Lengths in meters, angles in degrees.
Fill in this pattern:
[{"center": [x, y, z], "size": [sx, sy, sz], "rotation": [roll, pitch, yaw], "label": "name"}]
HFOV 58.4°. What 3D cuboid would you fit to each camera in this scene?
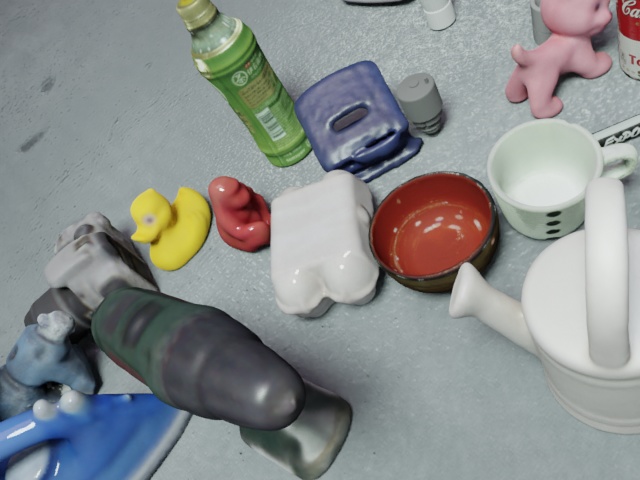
[{"center": [-0.283, 0.051, 0.672], "size": [0.137, 0.101, 0.142], "rotation": [-41, 47, -3], "label": "camera"}]

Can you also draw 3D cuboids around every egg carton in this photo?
[{"center": [0.005, 0.002, 0.562], "size": [0.107, 0.070, 0.150], "rotation": [-19, 50, 17], "label": "egg carton"}]

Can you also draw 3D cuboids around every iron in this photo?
[{"center": [-0.255, 0.199, 0.518], "size": [0.258, 0.142, 0.118], "rotation": [-37, 47, 1], "label": "iron"}]

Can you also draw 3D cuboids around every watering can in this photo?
[{"center": [0.169, 0.043, 0.351], "size": [0.172, 0.195, 0.101], "rotation": [-20, 49, 17], "label": "watering can"}]

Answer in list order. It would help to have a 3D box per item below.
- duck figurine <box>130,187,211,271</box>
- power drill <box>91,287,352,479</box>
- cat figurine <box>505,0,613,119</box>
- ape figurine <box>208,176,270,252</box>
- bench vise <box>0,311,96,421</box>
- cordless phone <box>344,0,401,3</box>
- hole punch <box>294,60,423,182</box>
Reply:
[{"center": [-0.184, -0.027, 0.682], "size": [0.077, 0.086, 0.105], "rotation": [6, 61, 34], "label": "duck figurine"}, {"center": [-0.061, 0.107, 0.427], "size": [0.228, 0.209, 0.076], "rotation": [15, 66, 37], "label": "power drill"}, {"center": [0.230, -0.202, 0.549], "size": [0.128, 0.118, 0.067], "rotation": [-42, 47, -3], "label": "cat figurine"}, {"center": [-0.088, -0.034, 0.627], "size": [0.076, 0.092, 0.078], "rotation": [-14, 51, 21], "label": "ape figurine"}, {"center": [-0.356, 0.134, 0.571], "size": [0.121, 0.220, 0.207], "rotation": [21, 69, 39], "label": "bench vise"}, {"center": [0.062, -0.411, 0.755], "size": [0.147, 0.186, 0.094], "rotation": [17, 67, 38], "label": "cordless phone"}, {"center": [0.040, -0.125, 0.621], "size": [0.108, 0.091, 0.101], "rotation": [-29, 47, 9], "label": "hole punch"}]
